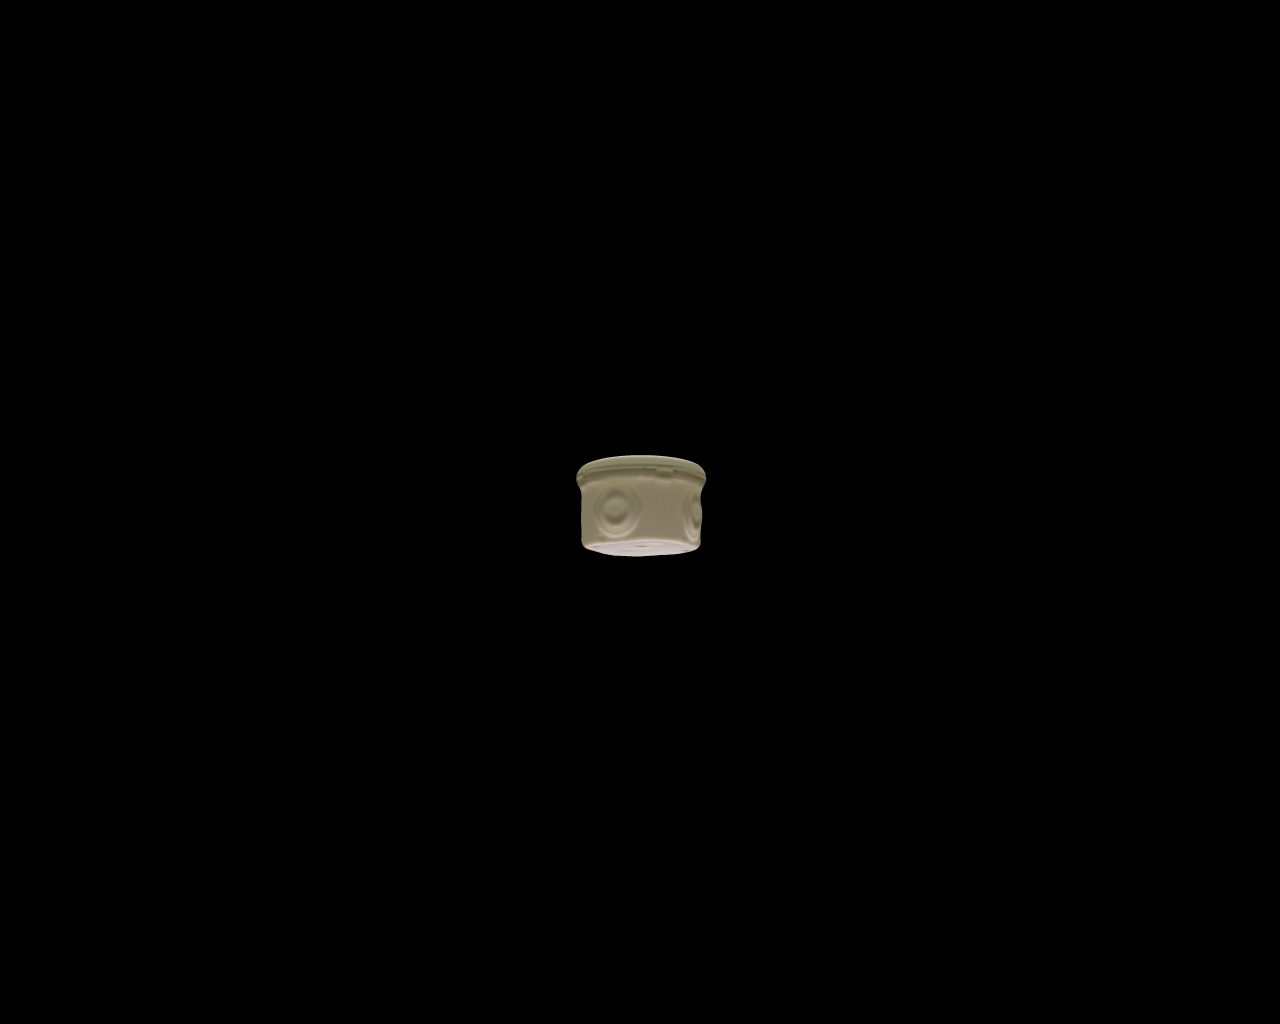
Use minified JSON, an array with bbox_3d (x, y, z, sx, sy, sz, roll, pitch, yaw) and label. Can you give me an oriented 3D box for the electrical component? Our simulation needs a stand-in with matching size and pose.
[{"bbox_3d":[0.001,-0.003,0.650,0.080,0.051,0.080,0,-10,0],"label":"electrical component"}]
